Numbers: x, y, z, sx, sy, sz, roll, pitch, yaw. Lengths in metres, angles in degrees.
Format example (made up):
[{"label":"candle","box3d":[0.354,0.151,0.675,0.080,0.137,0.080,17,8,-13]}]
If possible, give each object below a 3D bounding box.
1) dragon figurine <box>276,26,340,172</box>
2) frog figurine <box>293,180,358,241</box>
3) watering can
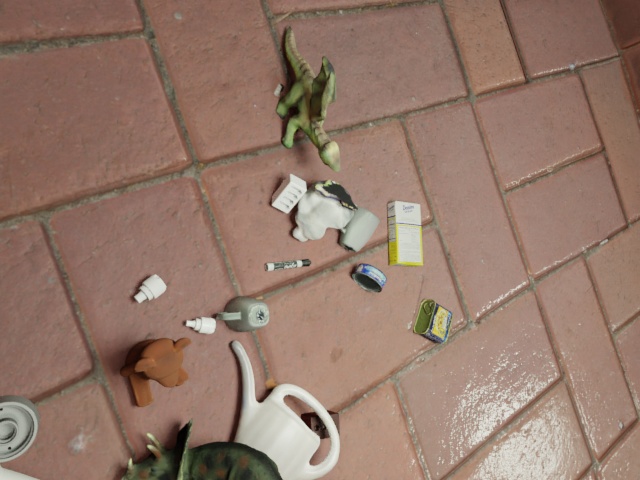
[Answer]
[{"label":"dragon figurine","box3d":[-0.014,-0.360,1.243,0.123,0.241,0.411,-9,89,-27]},{"label":"frog figurine","box3d":[0.004,-0.064,1.272,0.136,0.156,0.126,20,34,-25]},{"label":"watering can","box3d":[-0.120,0.404,1.124,0.348,0.102,0.227,41,69,1]}]
